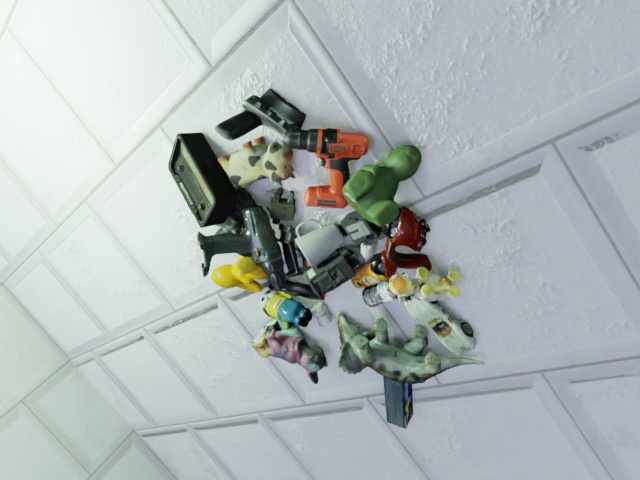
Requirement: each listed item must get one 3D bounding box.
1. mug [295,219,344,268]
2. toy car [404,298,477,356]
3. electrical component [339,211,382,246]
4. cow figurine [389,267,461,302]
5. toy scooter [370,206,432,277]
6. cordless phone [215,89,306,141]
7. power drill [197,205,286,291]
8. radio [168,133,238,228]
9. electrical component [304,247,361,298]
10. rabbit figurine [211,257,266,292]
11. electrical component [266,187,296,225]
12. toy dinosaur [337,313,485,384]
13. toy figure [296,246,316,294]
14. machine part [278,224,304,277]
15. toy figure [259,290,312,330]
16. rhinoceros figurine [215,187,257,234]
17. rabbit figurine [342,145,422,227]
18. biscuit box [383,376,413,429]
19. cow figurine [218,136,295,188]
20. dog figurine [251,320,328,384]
[{"bbox_3d":[-0.003,-0.004,1.312,0.109,0.107,0.081,60,175,-7],"label":"mug"},{"bbox_3d":[0.288,0.195,1.291,0.202,0.056,0.073,42,136,0],"label":"toy car"},{"bbox_3d":[0.086,-0.030,1.270,0.119,0.048,0.074,-18,110,40],"label":"electrical component"},{"bbox_3d":[0.225,0.105,1.211,0.167,0.068,0.098,4,162,-14],"label":"cow figurine"},{"bbox_3d":[0.197,0.013,1.204,0.135,0.075,0.183,14,121,1],"label":"toy scooter"},{"bbox_3d":[-0.128,-0.241,1.163,0.147,0.184,0.088,38,131,6],"label":"cordless phone"},{"bbox_3d":[-0.199,0.037,1.352,0.086,0.207,0.231,-141,41,-76],"label":"power drill"},{"bbox_3d":[-0.304,-0.152,1.371,0.230,0.073,0.131,59,137,21],"label":"radio"},{"bbox_3d":[0.033,0.074,1.324,0.134,0.115,0.058,-34,104,1],"label":"electrical component"},{"bbox_3d":[-0.218,0.081,1.504,0.173,0.122,0.162,-26,149,12],"label":"rabbit figurine"},{"bbox_3d":[-0.100,-0.088,1.363,0.078,0.045,0.102,0,130,2],"label":"electrical component"},{"bbox_3d":[0.204,0.311,1.402,0.405,0.131,0.192,18,143,18],"label":"toy dinosaur"},{"bbox_3d":[-0.018,0.069,1.411,0.064,0.058,0.154,-7,111,33],"label":"toy figure"},{"bbox_3d":[-0.076,0.029,1.379,0.084,0.039,0.138,10,114,56],"label":"machine part"},{"bbox_3d":[-0.100,0.202,1.532,0.180,0.082,0.089,20,128,38],"label":"toy figure"},{"bbox_3d":[-0.234,-0.063,1.458,0.112,0.073,0.190,41,135,-13],"label":"rhinoceros figurine"},{"bbox_3d":[0.140,-0.119,1.107,0.121,0.170,0.159,47,177,-2],"label":"rabbit figurine"},{"bbox_3d":[0.223,0.439,1.518,0.063,0.059,0.202,13,129,28],"label":"biscuit box"},{"bbox_3d":[-0.143,-0.179,1.293,0.195,0.085,0.127,-17,105,39],"label":"cow figurine"},{"bbox_3d":[-0.081,0.341,1.628,0.219,0.108,0.191,45,135,-6],"label":"dog figurine"}]
